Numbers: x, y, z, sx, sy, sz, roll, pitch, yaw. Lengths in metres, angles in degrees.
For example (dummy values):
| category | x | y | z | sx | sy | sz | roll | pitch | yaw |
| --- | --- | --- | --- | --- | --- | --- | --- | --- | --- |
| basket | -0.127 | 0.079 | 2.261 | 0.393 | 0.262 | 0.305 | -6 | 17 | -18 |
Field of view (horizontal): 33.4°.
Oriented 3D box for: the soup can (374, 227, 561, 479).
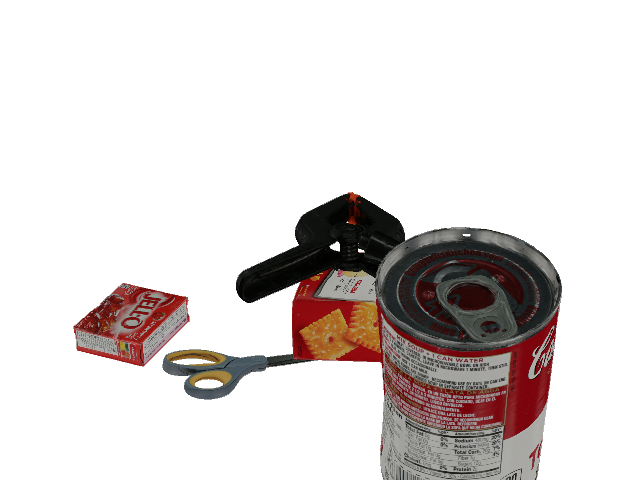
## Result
| category | x | y | z | sx | sy | sz | roll | pitch | yaw |
| --- | --- | --- | --- | --- | --- | --- | --- | --- | --- |
| soup can | 0.056 | 0.056 | 0.420 | 0.068 | 0.102 | 0.068 | -2 | 37 | 1 |

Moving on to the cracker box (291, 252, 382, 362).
| category | x | y | z | sx | sy | sz | roll | pitch | yaw |
| --- | --- | --- | --- | --- | --- | --- | --- | --- | --- |
| cracker box | 0.086 | 0.068 | 1.080 | 0.214 | 0.072 | 0.164 | 2 | 16 | 6 |

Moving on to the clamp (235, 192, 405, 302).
| category | x | y | z | sx | sy | sz | roll | pitch | yaw |
| --- | --- | --- | --- | --- | --- | --- | --- | --- | --- |
| clamp | 0.033 | 0.009 | 0.892 | 0.164 | 0.036 | 0.209 | 7 | 22 | 9 |

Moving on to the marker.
| category | x | y | z | sx | sy | sz | roll | pitch | yaw |
| --- | --- | --- | --- | --- | --- | --- | --- | --- | --- |
| marker | 0.078 | 0.023 | 0.617 | 0.121 | 0.020 | 0.020 | 23 | 3 | 7 |

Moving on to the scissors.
| category | x | y | z | sx | sy | sz | roll | pitch | yaw |
| --- | --- | --- | --- | --- | --- | --- | --- | --- | --- |
| scissors | -0.074 | 0.147 | 1.190 | 0.201 | 0.016 | 0.096 | 3 | 25 | -14 |

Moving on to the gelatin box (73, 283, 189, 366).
| category | x | y | z | sx | sy | sz | roll | pitch | yaw |
| --- | --- | --- | --- | --- | --- | --- | --- | --- | --- |
| gelatin box | -0.176 | 0.077 | 1.001 | 0.073 | 0.030 | 0.089 | 11 | 31 | 21 |
